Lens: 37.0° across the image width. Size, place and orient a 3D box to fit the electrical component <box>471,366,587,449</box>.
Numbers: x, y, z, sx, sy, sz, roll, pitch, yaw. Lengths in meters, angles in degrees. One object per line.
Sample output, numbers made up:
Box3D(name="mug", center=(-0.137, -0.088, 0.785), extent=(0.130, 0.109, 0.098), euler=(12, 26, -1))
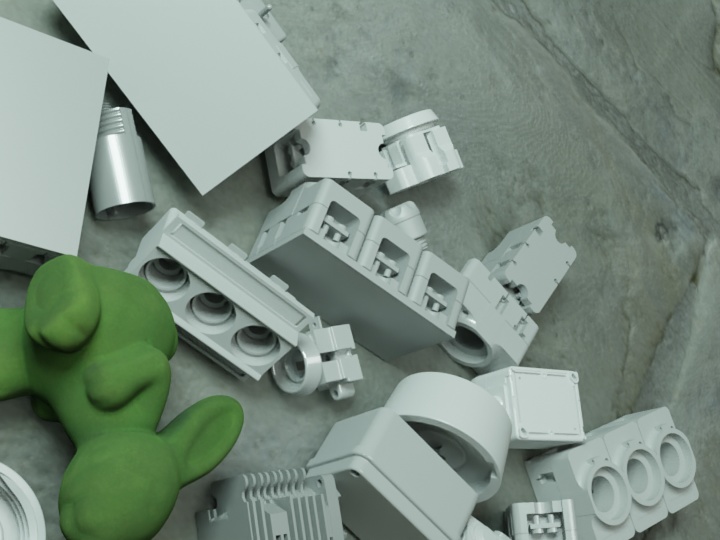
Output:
Box3D(name="electrical component", center=(0.137, 0.120, 0.922), extent=(0.096, 0.061, 0.061), euler=(8, 69, -35))

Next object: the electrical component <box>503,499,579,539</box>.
Box3D(name="electrical component", center=(0.147, 0.219, 0.872), extent=(0.050, 0.089, 0.055), euler=(-4, 73, 2))

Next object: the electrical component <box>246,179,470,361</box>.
Box3D(name="electrical component", center=(0.000, 0.000, 0.843), extent=(0.150, 0.089, 0.061), euler=(35, 57, -23))

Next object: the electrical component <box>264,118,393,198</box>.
Box3D(name="electrical component", center=(-0.028, -0.088, 0.875), extent=(0.089, 0.056, 0.050), euler=(-2, 75, -37))

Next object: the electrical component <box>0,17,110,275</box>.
Box3D(name="electrical component", center=(-0.230, -0.080, 0.717), extent=(0.089, 0.062, 0.150), euler=(18, 64, -31))

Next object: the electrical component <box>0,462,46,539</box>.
Box3D(name="electrical component", center=(-0.237, 0.159, 0.628), extent=(0.108, 0.060, 0.108), euler=(13, 67, -33))

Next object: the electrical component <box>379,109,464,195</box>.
Box3D(name="electrical component", center=(0.048, -0.104, 0.938), extent=(0.078, 0.058, 0.057), euler=(-22, 91, -39))

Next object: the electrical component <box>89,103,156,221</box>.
Box3D(name="electrical component", center=(-0.176, -0.080, 0.770), extent=(0.043, 0.043, 0.081), euler=(-7, 78, -38))

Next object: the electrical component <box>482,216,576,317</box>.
Box3D(name="electrical component", center=(0.145, 0.002, 0.974), extent=(0.050, 0.056, 0.089), euler=(50, 52, -12))

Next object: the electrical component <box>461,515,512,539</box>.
Box3D(name="electrical component", center=(0.079, 0.229, 0.829), extent=(0.051, 0.080, 0.080), euler=(38, 55, -14))

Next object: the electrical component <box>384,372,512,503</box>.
Box3D(name="electrical component", center=(0.067, 0.126, 0.841), extent=(0.108, 0.108, 0.060), euler=(43, 48, -17))

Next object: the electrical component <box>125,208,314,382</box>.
Box3D(name="electrical component", center=(-0.104, 0.015, 0.772), extent=(0.121, 0.079, 0.063), euler=(38, 25, -21))

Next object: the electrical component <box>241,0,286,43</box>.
Box3D(name="electrical component", center=(-0.095, -0.187, 0.847), extent=(0.047, 0.076, 0.083), euler=(54, 51, -9))

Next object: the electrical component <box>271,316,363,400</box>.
Box3D(name="electrical component", center=(-0.035, 0.070, 0.823), extent=(0.055, 0.048, 0.066), euler=(-6, 78, -46))

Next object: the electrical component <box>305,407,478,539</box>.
Box3D(name="electrical component", center=(0.022, 0.166, 0.810), extent=(0.113, 0.078, 0.057), euler=(46, 50, -15))

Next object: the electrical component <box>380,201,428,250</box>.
Box3D(name="electrical component", center=(0.042, -0.026, 0.921), extent=(0.035, 0.035, 0.061), euler=(-25, 93, -40))

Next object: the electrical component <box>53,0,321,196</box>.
Box3D(name="electrical component", center=(-0.126, -0.164, 0.788), extent=(0.186, 0.105, 0.060), euler=(53, 11, -9))

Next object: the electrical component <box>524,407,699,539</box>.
Box3D(name="electrical component", center=(0.232, 0.188, 0.970), extent=(0.150, 0.062, 0.089), euler=(-14, 83, -39))

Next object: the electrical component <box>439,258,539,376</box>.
Box3D(name="electrical component", center=(0.101, 0.045, 0.929), extent=(0.089, 0.050, 0.055), euler=(47, 52, -14))
